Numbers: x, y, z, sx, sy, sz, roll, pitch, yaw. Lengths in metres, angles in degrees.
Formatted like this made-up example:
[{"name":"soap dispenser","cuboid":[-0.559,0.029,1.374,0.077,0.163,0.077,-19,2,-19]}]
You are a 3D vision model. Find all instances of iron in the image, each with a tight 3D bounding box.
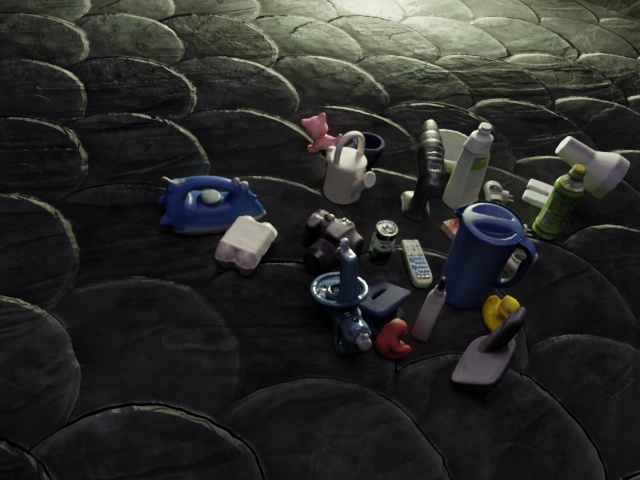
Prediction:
[{"name":"iron","cuboid":[-0.253,-0.101,1.362,0.259,0.141,0.118,-5,47,-15]}]

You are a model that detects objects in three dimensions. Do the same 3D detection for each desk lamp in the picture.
[{"name":"desk lamp","cuboid":[0.688,-0.167,1.546,0.203,0.213,0.118,24,47,13]}]

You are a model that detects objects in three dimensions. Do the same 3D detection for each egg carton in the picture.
[{"name":"egg carton","cuboid":[-0.170,0.010,1.320,0.107,0.069,0.150,20,46,9]}]

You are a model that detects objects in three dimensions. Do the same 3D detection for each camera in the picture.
[{"name":"camera","cuboid":[0.012,0.005,1.336,0.143,0.101,0.137,34,50,21]}]

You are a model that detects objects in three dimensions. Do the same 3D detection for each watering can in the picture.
[{"name":"watering can","cuboid":[0.076,-0.191,1.471,0.172,0.194,0.101,29,48,17]}]

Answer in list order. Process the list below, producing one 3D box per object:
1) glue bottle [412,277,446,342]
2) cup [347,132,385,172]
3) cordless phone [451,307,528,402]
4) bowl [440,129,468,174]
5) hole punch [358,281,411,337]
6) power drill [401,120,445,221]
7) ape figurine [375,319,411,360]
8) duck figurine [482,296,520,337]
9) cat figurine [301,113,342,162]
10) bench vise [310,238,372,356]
[{"name":"glue bottle","cuboid":[0.237,0.136,1.198,0.037,0.173,0.078,25,47,15]},{"name":"cup","cuboid":[0.116,-0.234,1.590,0.118,0.095,0.091,-18,52,-25]},{"name":"cordless phone","cuboid":[0.342,0.217,1.131,0.094,0.185,0.148,28,48,17]},{"name":"bowl","cuboid":[0.373,-0.243,1.660,0.167,0.075,0.167,5,46,-5]},{"name":"hole punch","cuboid":[0.127,0.137,1.236,0.101,0.091,0.109,39,52,25]},{"name":"power drill","cuboid":[0.267,-0.165,1.471,0.075,0.208,0.229,6,46,-4]},{"name":"ape figurine","cuboid":[0.154,0.198,1.180,0.076,0.092,0.077,0,46,-10]},{"name":"duck figurine","cuboid":[0.409,0.158,1.270,0.078,0.086,0.104,-7,48,-17]},{"name":"cat figurine","cuboid":[0.008,-0.299,1.617,0.127,0.118,0.067,29,48,18]},{"name":"bench vise","cuboid":[0.065,0.113,1.157,0.122,0.220,0.207,-26,56,-30]}]
